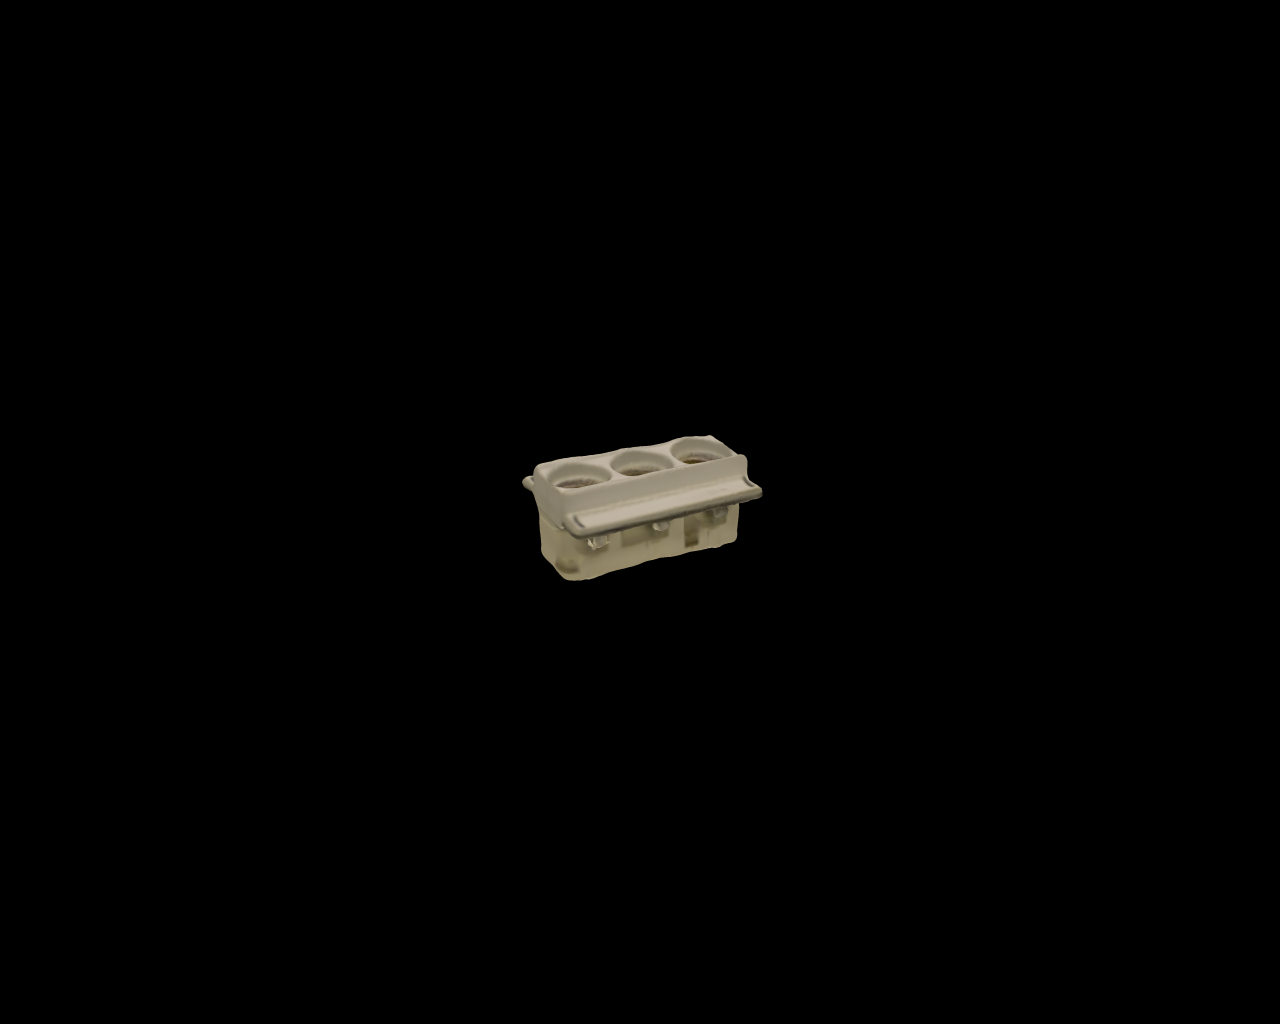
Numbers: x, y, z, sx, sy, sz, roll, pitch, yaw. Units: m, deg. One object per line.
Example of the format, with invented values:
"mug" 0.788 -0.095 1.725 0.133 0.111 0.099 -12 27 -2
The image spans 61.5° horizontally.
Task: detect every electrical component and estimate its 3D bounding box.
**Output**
"electrical component" 0.001 -0.003 0.650 0.121 0.063 0.079 -12 28 -25
